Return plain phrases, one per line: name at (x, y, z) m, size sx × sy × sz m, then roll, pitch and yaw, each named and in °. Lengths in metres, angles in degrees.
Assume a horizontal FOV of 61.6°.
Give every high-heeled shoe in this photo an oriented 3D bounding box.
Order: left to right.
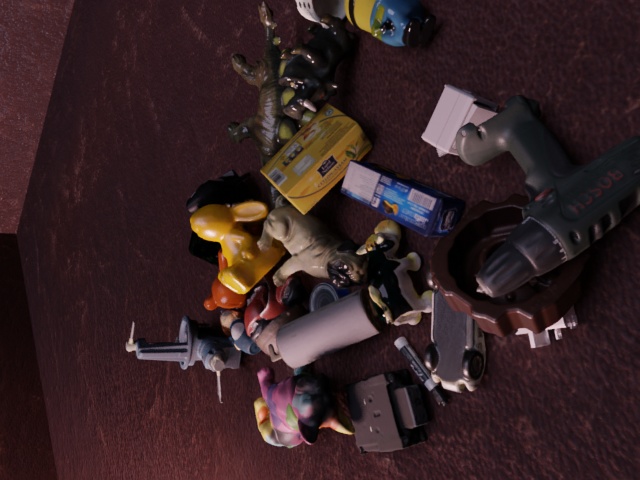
high-heeled shoe at (-0.216, -0.085, 1.122) m, size 0.086 × 0.145 × 0.249 m, roll 56°, pitch 164°, yaw -3°

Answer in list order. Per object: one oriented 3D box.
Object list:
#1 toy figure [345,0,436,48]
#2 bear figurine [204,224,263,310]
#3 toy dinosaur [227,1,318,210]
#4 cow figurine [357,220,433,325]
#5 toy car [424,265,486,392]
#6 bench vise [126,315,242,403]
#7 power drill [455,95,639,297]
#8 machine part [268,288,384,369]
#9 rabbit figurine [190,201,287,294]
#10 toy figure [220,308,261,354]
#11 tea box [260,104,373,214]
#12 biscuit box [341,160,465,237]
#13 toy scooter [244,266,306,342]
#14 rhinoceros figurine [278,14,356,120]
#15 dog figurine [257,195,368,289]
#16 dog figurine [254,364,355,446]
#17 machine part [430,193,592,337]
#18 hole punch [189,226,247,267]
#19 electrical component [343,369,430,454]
toy figure at (0.102, -0.357, 0.849) m, size 0.180 × 0.082 × 0.089 m, roll 53°, pitch 125°, yaw 34°
bear figurine at (-0.181, 0.052, 1.141) m, size 0.195 × 0.120 × 0.132 m, roll -60°, pitch 43°, yaw 36°
toy dinosaur at (-0.085, -0.218, 1.049) m, size 0.199 × 0.105 × 0.470 m, roll 9°, pitch 106°, yaw 46°
cow figurine at (0.101, 0.046, 0.815) m, size 0.068 × 0.098 × 0.167 m, roll -46°, pitch 55°, yaw 46°
toy car at (0.189, 0.107, 0.741) m, size 0.074 × 0.056 × 0.201 m, roll 2°, pitch 91°, yaw 44°
bench vise at (-0.301, 0.243, 1.191) m, size 0.224 × 0.240 × 0.128 m, roll -134°, pitch 53°, yaw -60°
power drill at (0.237, -0.065, 0.613) m, size 0.232 × 0.085 × 0.207 m, roll -32°, pitch 42°, yaw 8°
machine part at (0.015, 0.147, 0.883) m, size 0.243 × 0.079 × 0.079 m, roll -28°, pitch 65°, yaw 20°
rabbit figurine at (-0.155, -0.004, 0.989) m, size 0.162 × 0.173 × 0.122 m, roll -48°, pitch 2°, yaw -5°
toy figure at (-0.176, 0.189, 1.170) m, size 0.155 × 0.064 × 0.057 m, roll 34°, pitch 149°, yaw 43°
tea box at (-0.006, -0.139, 0.918) m, size 0.169 × 0.068 × 0.098 m, roll -43°, pitch 49°, yaw 0°
biscuit box at (0.121, -0.066, 0.823) m, size 0.203 × 0.063 × 0.059 m, roll 33°, pitch 113°, yaw 45°
toy scooter at (-0.101, 0.110, 1.071) m, size 0.183 × 0.075 × 0.135 m, roll -53°, pitch 49°, yaw 31°
rhinoceros figurine at (-0.010, -0.296, 0.928) m, size 0.073 × 0.112 × 0.190 m, roll 5°, pitch 60°, yaw 59°
dog figurine at (0.001, -0.002, 0.921) m, size 0.191 × 0.121 × 0.172 m, roll -9°, pitch 110°, yaw 45°
dog figurine at (-0.029, 0.299, 0.909) m, size 0.219 × 0.108 × 0.191 m, roll -156°, pitch 67°, yaw -63°
machine part at (0.226, 0.029, 0.641) m, size 0.179 × 0.056 × 0.179 m, roll -18°, pitch 48°, yaw 21°
hole punch at (-0.221, -0.005, 1.225) m, size 0.116 × 0.092 × 0.142 m, roll 25°, pitch 107°, yaw 16°
electrical component at (0.105, 0.263, 0.830) m, size 0.134 × 0.058 × 0.115 m, roll -34°, pitch 65°, yaw 44°
